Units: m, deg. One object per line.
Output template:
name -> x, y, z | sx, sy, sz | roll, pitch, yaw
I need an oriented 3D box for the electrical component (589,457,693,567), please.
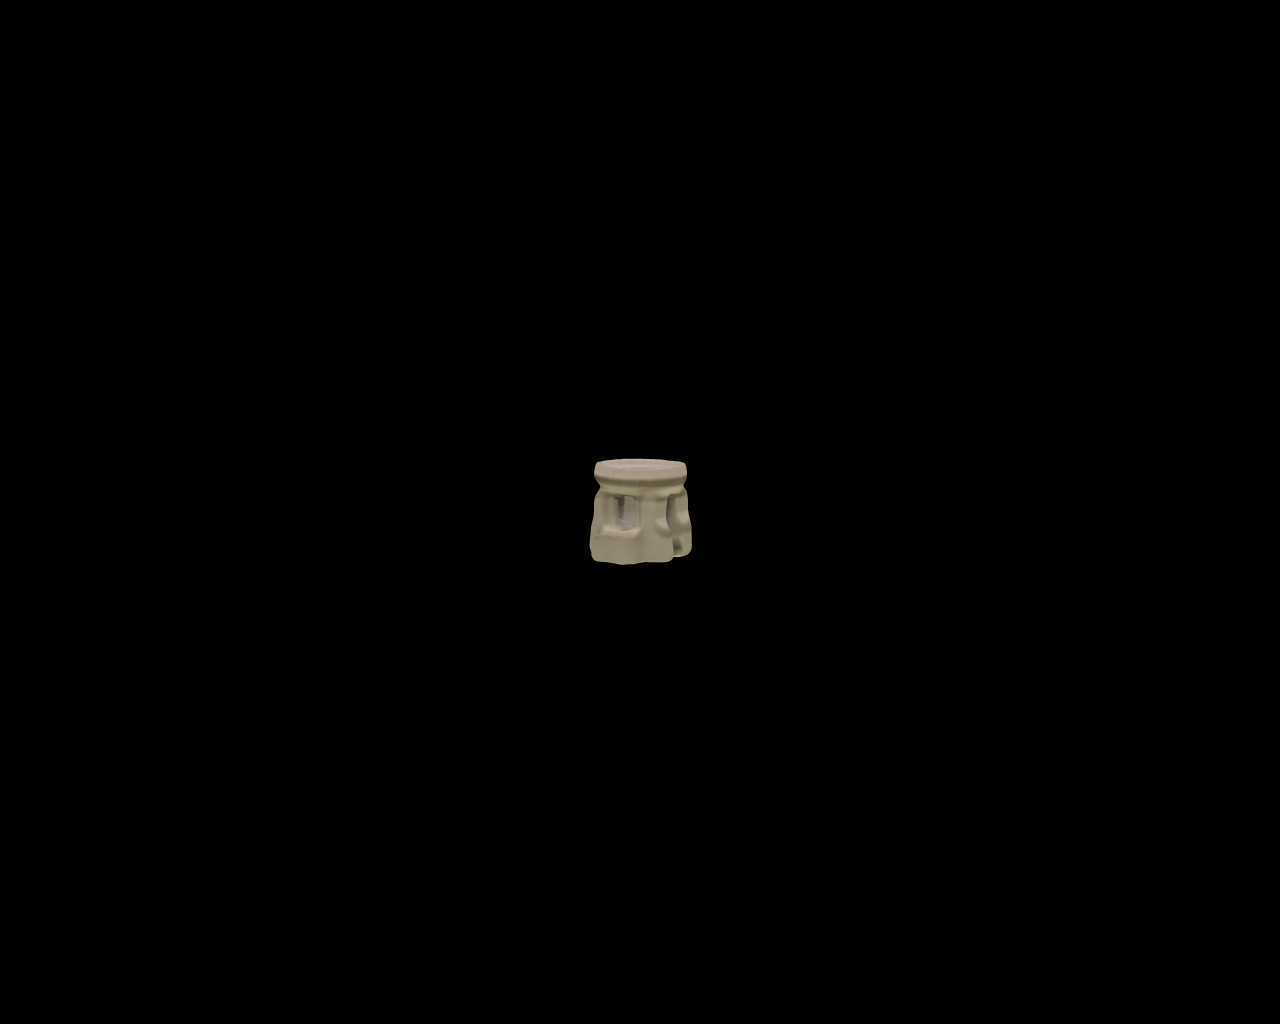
electrical component -> 0.001, -0.003, 0.650 | 0.058, 0.057, 0.078 | 6, 11, 31
